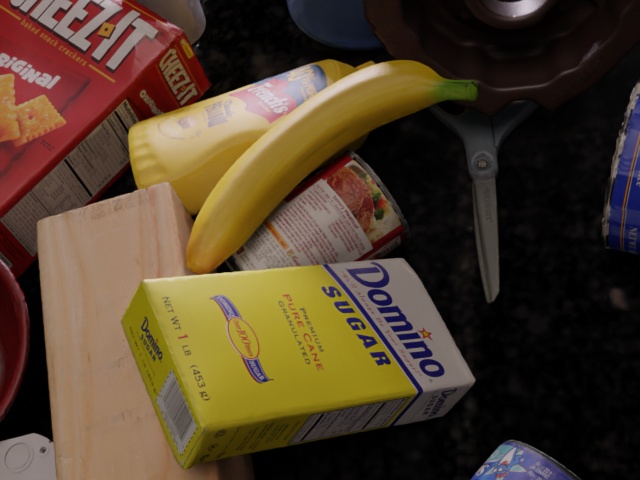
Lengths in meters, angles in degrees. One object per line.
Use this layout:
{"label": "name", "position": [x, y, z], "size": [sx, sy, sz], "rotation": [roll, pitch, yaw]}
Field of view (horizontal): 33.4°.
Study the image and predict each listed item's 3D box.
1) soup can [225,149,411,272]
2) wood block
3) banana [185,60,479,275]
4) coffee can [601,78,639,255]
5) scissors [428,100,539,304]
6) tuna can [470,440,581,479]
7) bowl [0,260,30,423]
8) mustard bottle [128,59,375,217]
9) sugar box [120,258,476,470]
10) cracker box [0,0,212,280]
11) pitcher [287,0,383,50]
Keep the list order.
{"label": "soup can", "position": [-0.004, 0.001, 0.658], "size": [0.102, 0.068, 0.069], "rotation": [-36, 58, -6]}
{"label": "wood block", "position": [-0.101, 0.082, 0.623], "size": [0.090, 0.091, 0.206], "rotation": [-17, 58, 4]}
{"label": "banana", "position": [-0.005, -0.053, 0.630], "size": [0.198, 0.037, 0.070], "rotation": [-35, 31, -3]}
{"label": "coffee can", "position": [0.238, -0.029, 0.588], "size": [0.140, 0.102, 0.102], "rotation": [14, 65, 22]}
{"label": "scissors", "position": [0.122, -0.058, 0.688], "size": [0.096, 0.016, 0.202], "rotation": [-19, 58, 4]}
{"label": "tuna can", "position": [0.115, 0.141, 0.534], "size": [0.086, 0.086, 0.033], "rotation": [36, 73, 29]}
{"label": "bowl", "position": [-0.248, 0.077, 0.660], "size": [0.162, 0.055, 0.162], "rotation": [-3, 67, 7]}
{"label": "mustard bottle", "position": [-0.029, -0.074, 0.708], "size": [0.191, 0.058, 0.096], "rotation": [-19, 32, 0]}
{"label": "sugar box", "position": [-0.008, 0.060, 0.577], "size": [0.175, 0.048, 0.093], "rotation": [-6, 55, -33]}
{"label": "cracker box", "position": [-0.212, -0.094, 0.767], "size": [0.164, 0.072, 0.213], "rotation": [34, 73, 28]}
{"label": "pitcher", "position": [0.038, -0.264, 0.766], "size": [0.149, 0.144, 0.243], "rotation": [-37, 47, 48]}
